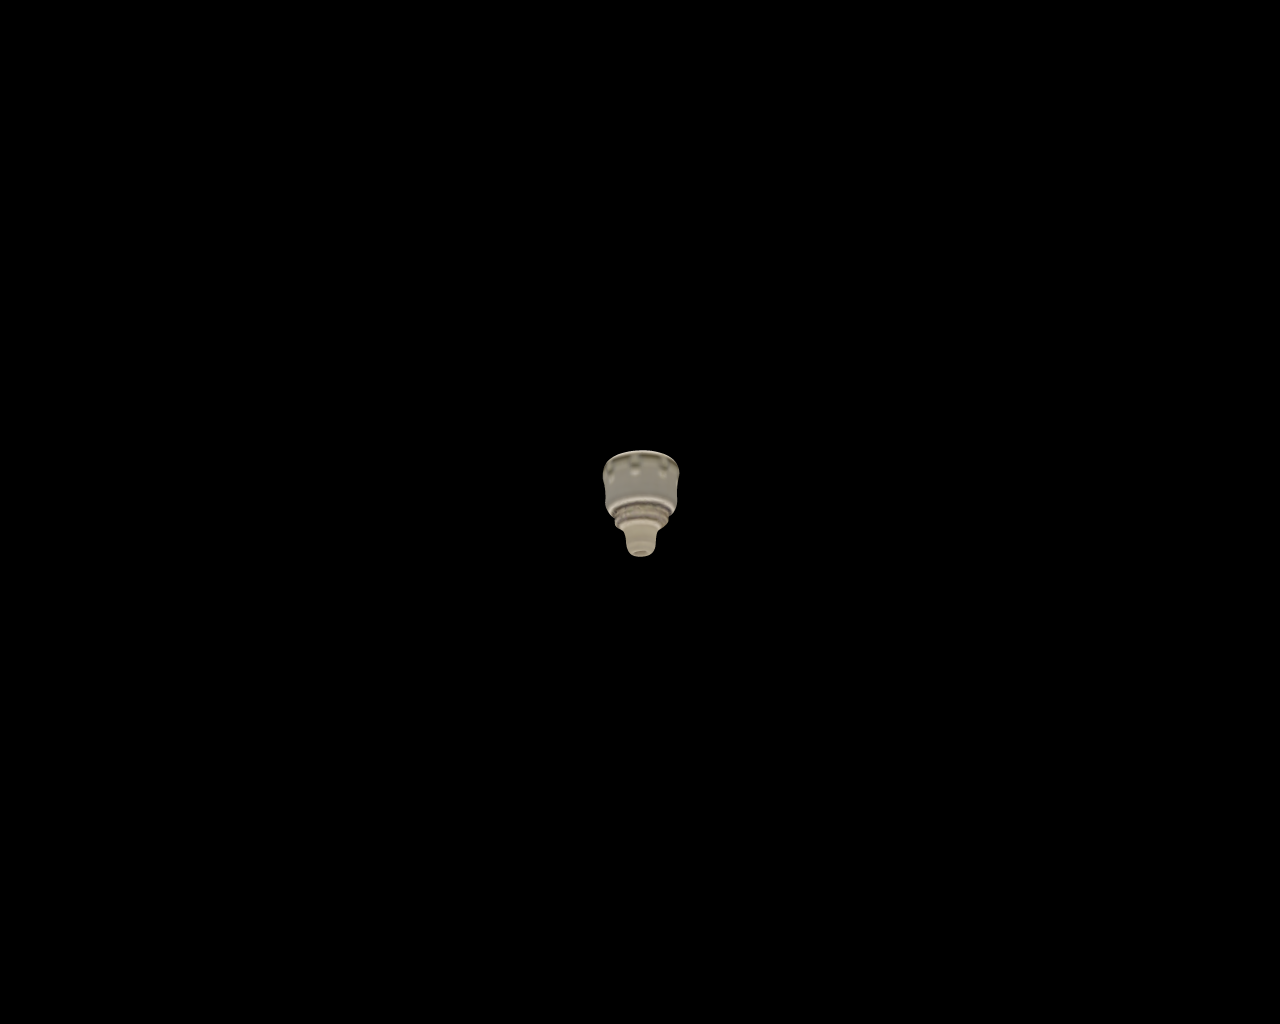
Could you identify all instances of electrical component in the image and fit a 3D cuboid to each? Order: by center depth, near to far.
[{"bbox_3d":[0.001,-0.003,0.650,0.048,0.062,0.048,0,-22,0],"label":"electrical component"}]
